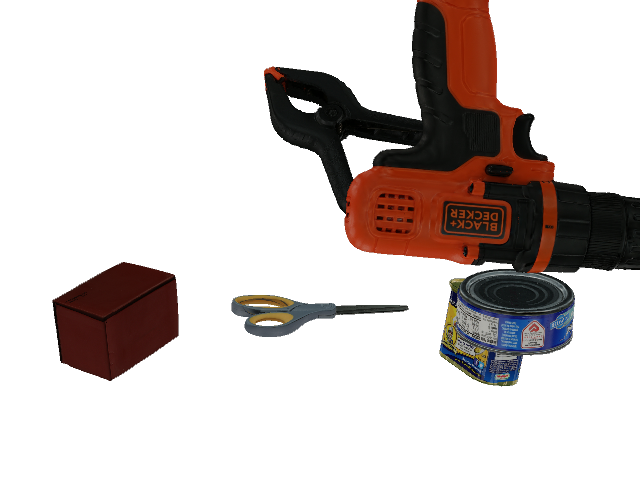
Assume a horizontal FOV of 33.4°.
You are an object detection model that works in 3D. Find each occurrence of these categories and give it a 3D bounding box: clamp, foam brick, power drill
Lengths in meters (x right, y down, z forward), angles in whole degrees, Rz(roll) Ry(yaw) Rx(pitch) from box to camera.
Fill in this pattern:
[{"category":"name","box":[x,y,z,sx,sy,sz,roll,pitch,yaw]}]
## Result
[{"category":"clamp","box":[0.022,-0.104,0.946,0.120,0.172,0.039,-29,-27,-25]},{"category":"foam brick","box":[-0.148,0.057,0.779,0.053,0.051,0.078,14,29,31]},{"category":"power drill","box":[0.111,-0.076,0.584,0.184,0.187,0.057,4,1,-4]}]

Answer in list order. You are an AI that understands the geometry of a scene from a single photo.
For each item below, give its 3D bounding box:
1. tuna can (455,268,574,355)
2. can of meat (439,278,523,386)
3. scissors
[{"category":"tuna can","box":[0.143,0.051,0.782,0.086,0.034,0.086,0,20,0]},{"category":"can of meat","box":[0.173,0.096,1.124,0.057,0.084,0.102,0,18,-28]},{"category":"scissors","box":[-0.001,0.086,1.190,0.201,0.016,0.096,5,22,1]}]
